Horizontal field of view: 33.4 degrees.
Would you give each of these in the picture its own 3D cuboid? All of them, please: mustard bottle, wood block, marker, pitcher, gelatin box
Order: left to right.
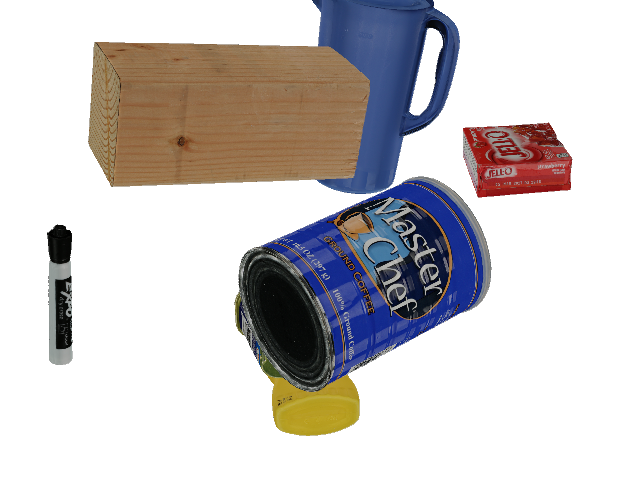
[{"bbox_3d":[-0.207,0.043,0.847,0.020,0.121,0.020,5,26,-3],"label":"marker"},{"bbox_3d":[-0.075,-0.104,0.869,0.205,0.091,0.090,-3,30,-24],"label":"wood block"},{"bbox_3d":[-0.017,0.147,1.249,0.096,0.058,0.191,-7,30,-7],"label":"mustard bottle"},{"bbox_3d":[0.063,-0.181,1.286,0.144,0.243,0.149,-4,28,-23],"label":"pitcher"},{"bbox_3d":[0.156,-0.066,0.854,0.073,0.030,0.089,-3,25,1],"label":"gelatin box"}]

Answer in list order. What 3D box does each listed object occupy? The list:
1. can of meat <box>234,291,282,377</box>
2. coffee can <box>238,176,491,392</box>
[{"bbox_3d":[-0.019,0.078,0.974,0.102,0.057,0.084,-8,28,-16],"label":"can of meat"},{"bbox_3d":[0.030,0.027,0.725,0.140,0.103,0.103,-24,13,-30],"label":"coffee can"}]
